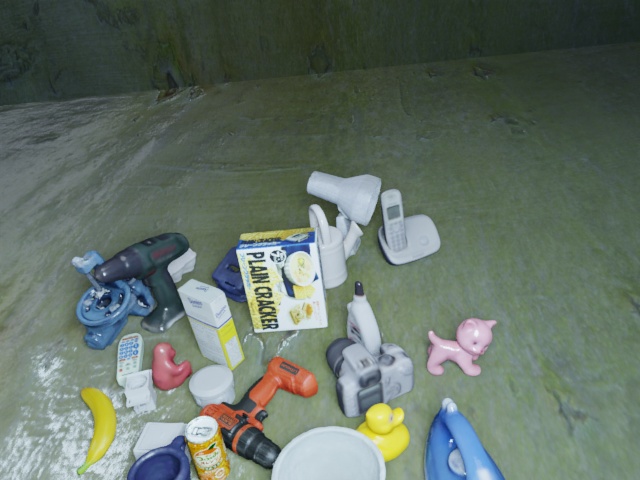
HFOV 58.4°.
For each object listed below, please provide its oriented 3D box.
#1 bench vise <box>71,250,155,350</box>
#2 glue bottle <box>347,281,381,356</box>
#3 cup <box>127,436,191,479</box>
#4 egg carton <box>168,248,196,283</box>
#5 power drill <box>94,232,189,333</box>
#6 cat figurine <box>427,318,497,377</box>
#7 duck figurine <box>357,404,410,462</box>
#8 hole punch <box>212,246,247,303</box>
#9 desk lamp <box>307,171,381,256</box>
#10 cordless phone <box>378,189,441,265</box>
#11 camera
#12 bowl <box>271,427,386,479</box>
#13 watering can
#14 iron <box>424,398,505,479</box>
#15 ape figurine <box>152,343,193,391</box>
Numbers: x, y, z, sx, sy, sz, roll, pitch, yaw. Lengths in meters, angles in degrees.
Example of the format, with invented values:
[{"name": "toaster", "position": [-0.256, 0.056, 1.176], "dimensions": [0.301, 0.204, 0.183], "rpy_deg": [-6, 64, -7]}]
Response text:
[{"name": "bench vise", "position": [-0.458, 0.098, 1.240], "dimensions": [0.121, 0.220, 0.207], "rpy_deg": [-2, 32, 9]}, {"name": "glue bottle", "position": [0.079, 0.149, 1.086], "dimensions": [0.037, 0.173, 0.077], "rpy_deg": [-26, 36, -27]}, {"name": "cup", "position": [-0.229, 0.368, 0.870], "dimensions": [0.091, 0.095, 0.118], "rpy_deg": [3, 33, 17]}, {"name": "egg carton", "position": [-0.384, 0.067, 1.419], "dimensions": [0.107, 0.069, 0.150], "rpy_deg": [10, 35, 26]}, {"name": "power drill", "position": [-0.365, 0.092, 1.239], "dimensions": [0.075, 0.209, 0.230], "rpy_deg": [11, 36, 28]}, {"name": "cat figurine", "position": [0.258, 0.184, 1.043], "dimensions": [0.127, 0.118, 0.067], "rpy_deg": [-2, 32, 9]}, {"name": "duck figurine", "position": [0.092, 0.302, 0.917], "dimensions": [0.104, 0.086, 0.077], "rpy_deg": [-14, 32, -10]}, {"name": "hole punch", "position": [-0.191, 0.079, 1.337], "dimensions": [0.108, 0.091, 0.101], "rpy_deg": [18, 40, 36]}, {"name": "desk lamp", "position": [0.052, -0.066, 1.404], "dimensions": [0.202, 0.214, 0.118], "rpy_deg": [6, 34, 21]}, {"name": "cordless phone", "position": [0.207, -0.042, 1.358], "dimensions": [0.148, 0.185, 0.094], "rpy_deg": [-19, 33, -17]}, {"name": "camera", "position": [0.078, 0.224, 1.033], "dimensions": [0.143, 0.101, 0.136], "rpy_deg": [-19, 33, -18]}, {"name": "bowl", "position": [0.016, 0.363, 0.844], "dimensions": [0.167, 0.075, 0.167], "rpy_deg": [-5, 31, 4]}, {"name": "watering can", "position": [0.011, 0.004, 1.317], "dimensions": [0.173, 0.194, 0.100], "rpy_deg": [-28, 37, -30]}, {"name": "iron", "position": [0.206, 0.314, 0.819], "dimensions": [0.118, 0.142, 0.258], "rpy_deg": [-11, 31, -5]}, {"name": "ape figurine", "position": [-0.293, 0.236, 1.101], "dimensions": [0.077, 0.092, 0.076], "rpy_deg": [18, 40, 36]}]
